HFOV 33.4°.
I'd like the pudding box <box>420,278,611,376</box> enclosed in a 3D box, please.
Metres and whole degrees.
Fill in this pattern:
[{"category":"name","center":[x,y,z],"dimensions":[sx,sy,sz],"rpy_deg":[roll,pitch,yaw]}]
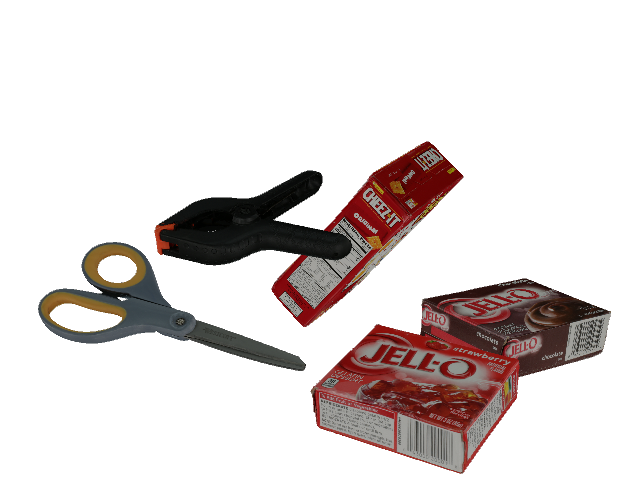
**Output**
[{"category":"pudding box","center":[0.145,0.064,0.799],"dimensions":[0.113,0.039,0.090],"rpy_deg":[-6,20,-35]}]

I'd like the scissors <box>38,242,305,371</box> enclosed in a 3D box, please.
[{"category":"scissors","center":[-0.102,0.045,0.770],"dimensions":[0.202,0.096,0.016],"rpy_deg":[4,-39,9]}]

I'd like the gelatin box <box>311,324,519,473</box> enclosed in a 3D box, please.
[{"category":"gelatin box","center":[0.051,0.081,0.570],"dimensions":[0.089,0.030,0.073],"rpy_deg":[13,31,29]}]

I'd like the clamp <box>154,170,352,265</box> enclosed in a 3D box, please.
[{"category":"clamp","center":[-0.062,-0.020,0.964],"dimensions":[0.171,0.039,0.120],"rpy_deg":[-2,32,-5]}]

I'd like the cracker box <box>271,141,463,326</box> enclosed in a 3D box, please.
[{"category":"cracker box","center":[0.054,-0.010,1.273],"dimensions":[0.214,0.072,0.164],"rpy_deg":[-48,-7,34]}]
